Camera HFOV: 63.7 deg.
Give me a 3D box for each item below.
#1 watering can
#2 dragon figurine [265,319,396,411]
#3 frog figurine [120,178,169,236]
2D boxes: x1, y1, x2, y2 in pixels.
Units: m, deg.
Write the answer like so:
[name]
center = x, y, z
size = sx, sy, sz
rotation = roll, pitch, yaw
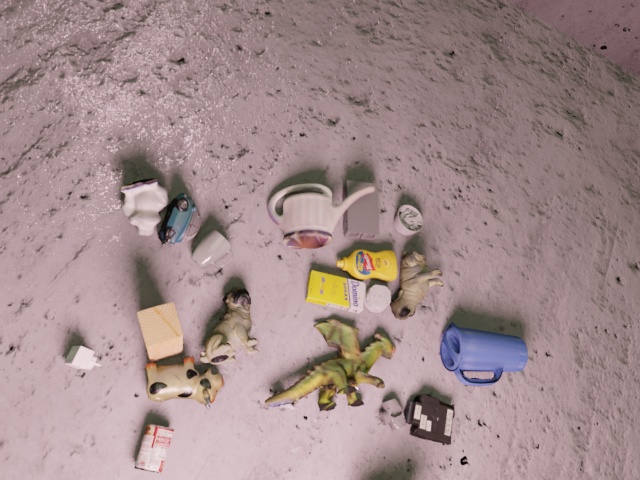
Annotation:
[watering can]
center = 0.005, -0.081, 1.615
size = 0.347, 0.102, 0.229
rotation = -3, 64, 4
[dragon figurine]
center = 0.038, 0.340, 1.463
size = 0.410, 0.119, 0.248
rotation = 1, 48, -16
[frog figurine]
center = -0.512, -0.097, 1.522
size = 0.138, 0.123, 0.157
rotation = -20, 108, -31
